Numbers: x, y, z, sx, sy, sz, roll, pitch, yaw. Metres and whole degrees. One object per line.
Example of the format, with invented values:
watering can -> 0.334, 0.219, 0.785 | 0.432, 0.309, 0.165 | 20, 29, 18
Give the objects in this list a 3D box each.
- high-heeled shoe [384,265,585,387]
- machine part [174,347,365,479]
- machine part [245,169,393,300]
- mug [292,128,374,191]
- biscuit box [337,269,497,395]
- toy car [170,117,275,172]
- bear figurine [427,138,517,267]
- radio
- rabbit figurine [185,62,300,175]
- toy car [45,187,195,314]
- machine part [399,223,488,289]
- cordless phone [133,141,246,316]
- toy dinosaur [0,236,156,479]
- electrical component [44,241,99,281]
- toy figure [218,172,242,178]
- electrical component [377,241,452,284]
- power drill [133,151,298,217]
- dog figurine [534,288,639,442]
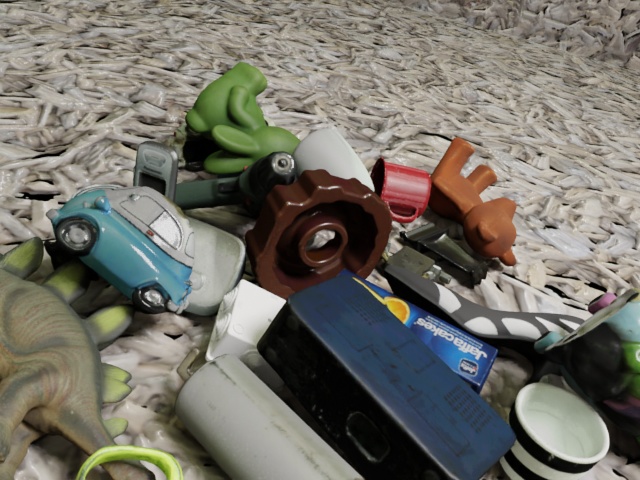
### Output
high-heeled shoe -> 0.208, 0.080, 0.656 | 0.249, 0.086, 0.145 | 43, 63, 11
machine part -> -0.048, 0.179, 0.466 | 0.243, 0.079, 0.079 | 34, 41, 29
machine part -> -0.001, -0.002, 0.652 | 0.179, 0.179, 0.056 | -5, 36, -23
mug -> 0.014, -0.076, 0.716 | 0.080, 0.109, 0.107 | 9, 35, -50
biscuit box -> 0.092, 0.111, 0.611 | 0.203, 0.059, 0.063 | 27, 45, 21
toy car -> -0.165, -0.170, 0.926 | 0.202, 0.073, 0.056 | -17, 47, -35
bear figurine -> 0.250, -0.058, 0.835 | 0.120, 0.132, 0.196 | 36, 7, -33
radio -> 0.057, 0.138, 0.501 | 0.230, 0.073, 0.131 | 42, 27, 24
rabbit figurine -> -0.106, -0.165, 0.804 | 0.170, 0.121, 0.159 | 39, 49, 16
toy car -> -0.183, -0.001, 0.546 | 0.161, 0.103, 0.109 | 39, -7, -2
machine part -> 0.189, 0.017, 0.799 | 0.084, 0.039, 0.139 | -10, 39, -37
cordless phone -> -0.152, -0.015, 0.616 | 0.147, 0.184, 0.089 | 20, 31, 12
toy dinosaur -> -0.310, 0.081, 0.512 | 0.472, 0.105, 0.198 | 35, 32, 15
electrical component -> -0.266, -0.001, 0.666 | 0.075, 0.047, 0.119 | 9, 34, 27
toy figure -> -0.085, -0.093, 0.860 | 0.154, 0.058, 0.064 | 9, 75, -6
electrical component -> 0.126, 0.036, 0.746 | 0.102, 0.045, 0.078 | 34, 42, 28
power drill -> -0.135, -0.071, 0.711 | 0.207, 0.086, 0.232 | -11, -4, -5
dog figurine -> 0.332, 0.158, 0.522 | 0.219, 0.108, 0.191 | 50, 3, 13
